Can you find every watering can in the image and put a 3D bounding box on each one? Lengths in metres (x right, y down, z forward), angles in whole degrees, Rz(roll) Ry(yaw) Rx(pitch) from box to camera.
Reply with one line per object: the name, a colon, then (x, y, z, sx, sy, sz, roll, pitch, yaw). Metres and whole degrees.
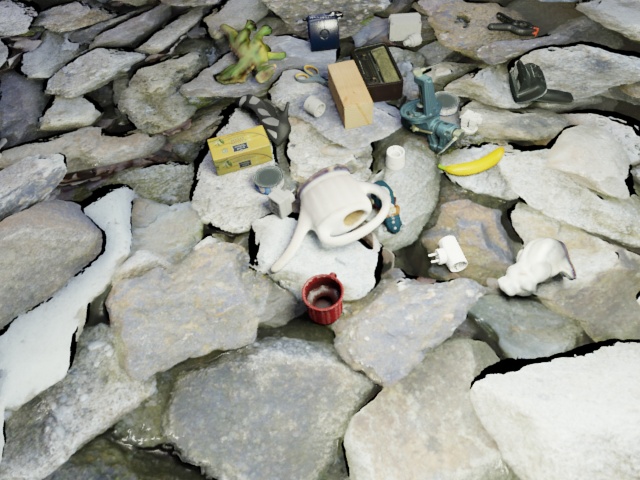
watering can: (0.004, -0.066, 1.305, 0.348, 0.102, 0.229, -25, 53, -4)

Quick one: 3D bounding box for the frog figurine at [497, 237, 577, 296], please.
frog figurine: (0.475, 0.060, 1.158, 0.159, 0.121, 0.139, -11, 18, 7)

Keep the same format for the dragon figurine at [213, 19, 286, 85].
dragon figurine: (-0.280, -0.639, 1.789, 0.414, 0.119, 0.246, 27, 66, 33)
